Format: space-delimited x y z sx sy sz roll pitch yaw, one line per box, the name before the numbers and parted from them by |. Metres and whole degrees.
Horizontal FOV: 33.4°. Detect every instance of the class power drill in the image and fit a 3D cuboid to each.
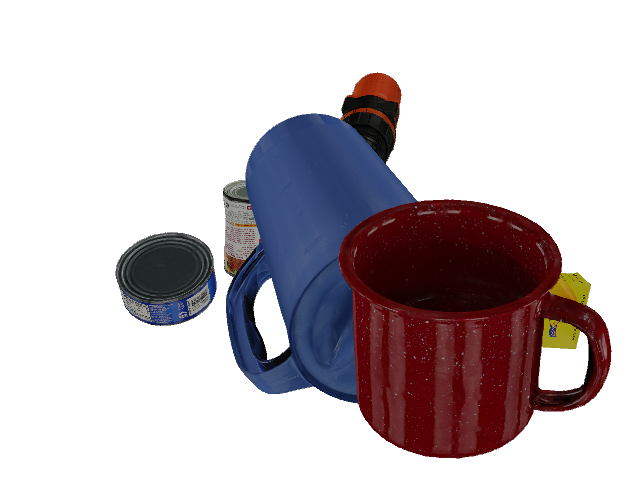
power drill | 0.040 -0.040 0.981 0.057 0.188 0.184 9 32 8

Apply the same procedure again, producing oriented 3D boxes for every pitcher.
pitcher | 0.008 0.005 0.792 0.149 0.145 0.243 5 27 -19

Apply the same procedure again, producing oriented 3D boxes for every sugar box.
sugar box | 0.242 0.084 1.336 0.176 0.093 0.048 3 19 -15

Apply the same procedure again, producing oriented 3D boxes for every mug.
mug | 0.067 0.042 0.462 0.117 0.081 0.093 11 34 21

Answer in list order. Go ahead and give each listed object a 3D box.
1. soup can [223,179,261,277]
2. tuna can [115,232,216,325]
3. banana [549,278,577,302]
soup can | -0.081 -0.014 1.260 0.068 0.102 0.068 0 25 0
tuna can | -0.135 0.034 0.939 0.086 0.034 0.086 -2 43 2
banana | 0.180 0.037 1.103 0.198 0.037 0.069 11 38 33
